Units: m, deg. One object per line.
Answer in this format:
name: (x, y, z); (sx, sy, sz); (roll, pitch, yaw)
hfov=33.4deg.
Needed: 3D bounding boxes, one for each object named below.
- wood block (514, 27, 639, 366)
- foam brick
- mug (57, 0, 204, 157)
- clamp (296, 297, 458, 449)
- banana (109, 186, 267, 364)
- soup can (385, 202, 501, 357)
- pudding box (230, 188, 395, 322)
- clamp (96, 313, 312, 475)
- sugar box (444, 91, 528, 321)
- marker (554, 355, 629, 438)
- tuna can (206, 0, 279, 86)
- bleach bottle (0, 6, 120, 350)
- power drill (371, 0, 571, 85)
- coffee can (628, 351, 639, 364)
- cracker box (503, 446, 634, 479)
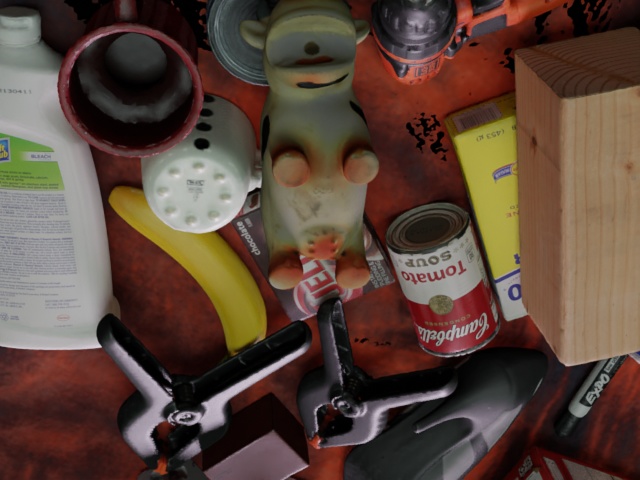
wood block: (0.192, -0.027, 0.735); (0.090, 0.091, 0.206); (-12, 121, -6)
foam brick: (-0.056, 0.180, 0.916); (0.078, 0.051, 0.053); (-32, 117, 14)
mug: (-0.124, -0.125, 0.712); (0.093, 0.081, 0.117); (-4, 121, -1)
clamp: (0.021, 0.114, 0.865); (0.120, 0.039, 0.172); (41, 134, -2)
banana: (-0.090, 0.031, 0.833); (0.070, 0.037, 0.197); (-22, 120, 8)
soup can: (0.096, 0.030, 0.828); (0.068, 0.068, 0.102); (-17, 120, 6)
pudding box: (-0.005, 0.001, 0.820); (0.090, 0.039, 0.113); (-24, 119, 10)
clamp: (-0.100, 0.125, 0.861); (0.164, 0.036, 0.210); (0, 140, -14)
sugar box: (0.162, -0.027, 0.811); (0.093, 0.048, 0.176); (-18, 119, 6)
marker: (0.237, 0.125, 0.922); (0.020, 0.020, 0.121); (19, 118, -15)
tuna can: (-0.036, -0.150, 0.731); (0.086, 0.034, 0.086); (-2, 121, -3)
bleach bottle: (-0.200, -0.041, 0.769); (0.102, 0.068, 0.251); (0, 118, -6)
power drill: (0.120, -0.161, 0.665); (0.187, 0.184, 0.057); (-21, 88, 3)
coffee can: (0.294, 0.025, 0.818); (0.102, 0.103, 0.140); (2, 121, -5)
cracker box: (0.236, 0.287, 0.976); (0.213, 0.072, 0.164); (22, 117, -25)
